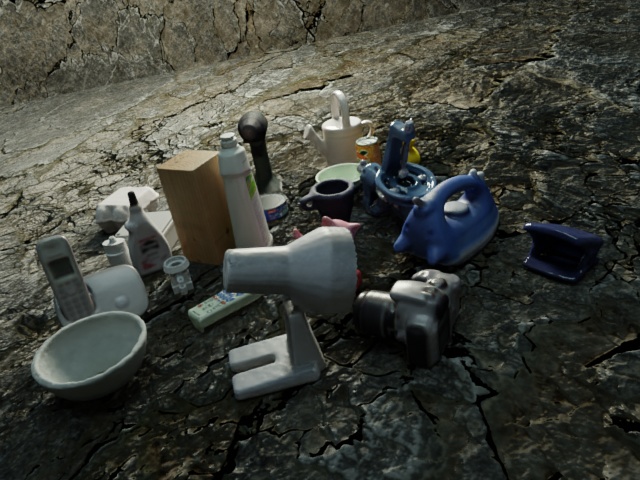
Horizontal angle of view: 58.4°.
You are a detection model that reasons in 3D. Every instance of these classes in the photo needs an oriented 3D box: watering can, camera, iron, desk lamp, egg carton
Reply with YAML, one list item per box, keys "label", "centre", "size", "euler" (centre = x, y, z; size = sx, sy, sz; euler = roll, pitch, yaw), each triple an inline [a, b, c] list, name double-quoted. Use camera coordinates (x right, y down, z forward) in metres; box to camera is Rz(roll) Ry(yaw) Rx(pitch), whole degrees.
- label: "watering can"
  centre: [0.048, -0.271, 1.422]
  size: [0.173, 0.194, 0.100]
  euler: [-27, 34, -28]
- label: "camera"
  centre: [0.126, 0.098, 0.847]
  size: [0.136, 0.101, 0.143]
  euler: [7, 34, 28]
- label: "iron"
  centre: [0.248, -0.058, 1.042]
  size: [0.259, 0.142, 0.118]
  euler: [-31, 36, -33]
- label: "desk lamp"
  centre: [-0.043, 0.093, 0.790]
  size: [0.203, 0.214, 0.117]
  euler: [-14, 30, -8]
- label: "egg carton"
  centre: [-0.453, -0.074, 1.351]
  size: [0.107, 0.069, 0.150]
  euler: [1, 31, 19]

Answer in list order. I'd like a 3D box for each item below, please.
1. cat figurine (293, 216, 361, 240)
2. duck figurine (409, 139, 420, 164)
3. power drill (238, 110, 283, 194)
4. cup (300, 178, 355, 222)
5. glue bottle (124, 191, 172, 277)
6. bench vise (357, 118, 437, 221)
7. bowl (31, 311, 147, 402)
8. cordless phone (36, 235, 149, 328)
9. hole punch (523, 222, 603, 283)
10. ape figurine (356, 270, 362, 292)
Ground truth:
- label: "cat figurine"
  centre: [0.009, 0.004, 1.029]
  size: [0.127, 0.118, 0.067]
  euler: [3, 32, 21]
- label: "duck figurine"
  centre: [0.204, -0.238, 1.428]
  size: [0.078, 0.086, 0.104]
  euler: [-22, 32, -20]
- label: "power drill"
  centre: [-0.143, -0.205, 1.347]
  size: [0.075, 0.209, 0.229]
  euler: [-10, 29, 0]
- label: "cup"
  centre: [0.019, -0.063, 1.166]
  size: [0.118, 0.095, 0.091]
  euler: [-20, 31, -18]
- label: "glue bottle"
  centre: [-0.343, -0.016, 1.112]
  size: [0.078, 0.173, 0.037]
  euler: [-27, 34, -28]
- label: "bench vise"
  centre: [0.137, -0.138, 1.135]
  size: [0.206, 0.220, 0.122]
  euler: [13, 37, 35]
- label: "bowl"
  centre: [-0.333, 0.184, 0.857]
  size: [0.167, 0.075, 0.167]
  euler: [-7, 29, 4]
- label: "cordless phone"
  centre: [-0.383, 0.066, 0.967]
  size: [0.148, 0.185, 0.093]
  euler: [-24, 32, -23]
- label: "hole punch"
  centre: [0.398, 0.002, 0.944]
  size: [0.101, 0.091, 0.108]
  euler: [-30, 35, -32]
- label: "ape figurine"
  centre: [0.027, 0.055, 0.961]
  size: [0.077, 0.092, 0.076]
  euler: [14, 37, 36]
